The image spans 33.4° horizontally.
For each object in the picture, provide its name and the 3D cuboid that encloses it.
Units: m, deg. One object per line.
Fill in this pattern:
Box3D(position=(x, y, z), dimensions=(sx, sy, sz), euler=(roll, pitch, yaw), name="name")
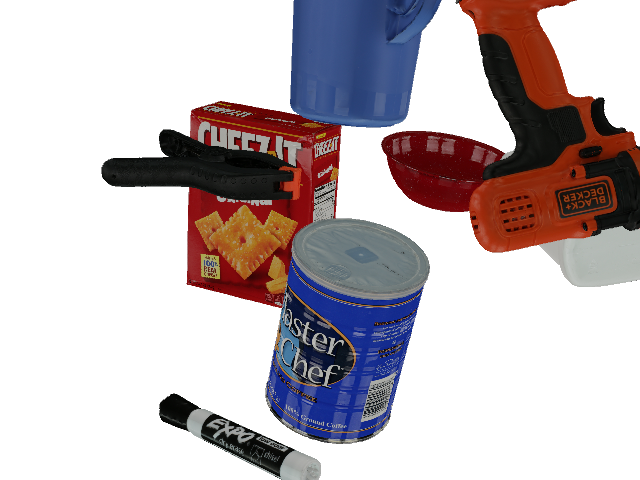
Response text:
Box3D(position=(0.043, -0.224, 0.930), dimensions=(0.145, 0.243, 0.149), euler=(7, 15, 7), name="pitcher")
Box3D(position=(-0.104, -0.061, 0.946), dimensions=(0.172, 0.039, 0.120), euler=(13, 30, 26), name="clamp")
Box3D(position=(0.018, 0.068, 0.815), dimensions=(0.102, 0.140, 0.103), euler=(8, 30, -5), name="coffee can")
Box3D(position=(0.206, -0.035, 0.923), dimensions=(0.102, 0.068, 0.251), euler=(-8, 19, -11), name="bleach bottle")
Box3D(position=(-0.051, 0.116, 0.627), dimensions=(0.121, 0.020, 0.020), euler=(17, 10, 37), name="marker")
Box3D(position=(-0.068, -0.038, 1.216), dimensions=(0.164, 0.214, 0.072), euler=(13, 22, 25), name="cracker box")
Box3D(position=(0.146, -0.076, 1.249), dimensions=(0.162, 0.055, 0.162), euler=(8, 24, -4), name="bowl")
Box3D(position=(0.172, -0.096, 0.679), dimensions=(0.184, 0.187, 0.057), euler=(-13, -1, -4), name="power drill")
